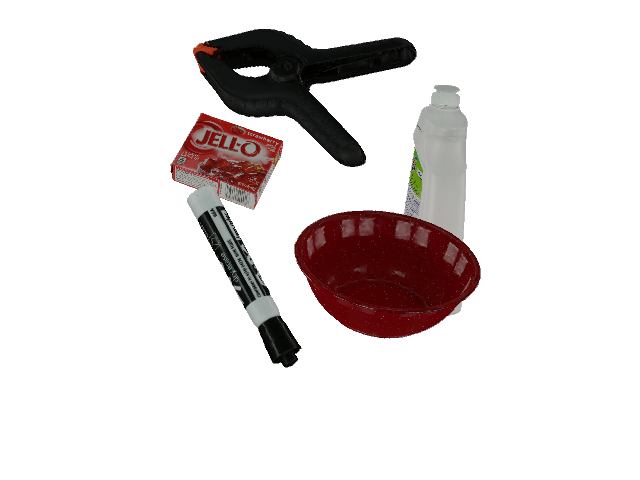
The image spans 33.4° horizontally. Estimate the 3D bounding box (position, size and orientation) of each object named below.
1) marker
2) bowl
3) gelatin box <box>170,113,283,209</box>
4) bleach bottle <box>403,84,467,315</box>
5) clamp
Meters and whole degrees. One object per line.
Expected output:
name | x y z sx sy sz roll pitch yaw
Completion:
marker | -0.045 0.022 0.635 0.020 0.121 0.020 -27 -18 -10
bowl | 0.055 0.037 0.929 0.162 0.055 0.162 5 31 -3
gelatin box | -0.091 -0.078 1.035 0.089 0.073 0.030 20 -36 6
bleach bottle | 0.131 -0.047 1.202 0.068 0.251 0.102 -1 23 -13
clamp | -0.013 -0.130 0.826 0.172 0.120 0.039 26 -31 20
